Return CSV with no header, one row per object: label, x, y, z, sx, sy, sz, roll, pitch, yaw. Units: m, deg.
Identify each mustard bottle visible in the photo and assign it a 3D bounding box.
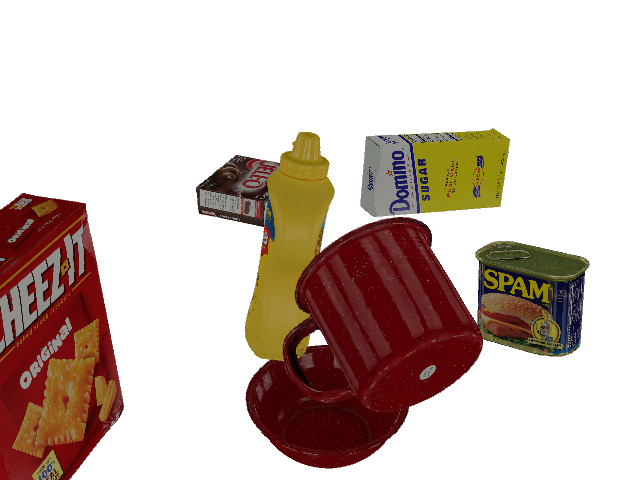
mustard bottle,-0.024,0.001,0.913,0.058,0.192,0.096,9,21,-3

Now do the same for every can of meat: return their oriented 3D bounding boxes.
can of meat,0.195,0.055,0.994,0.102,0.084,0.057,14,26,37

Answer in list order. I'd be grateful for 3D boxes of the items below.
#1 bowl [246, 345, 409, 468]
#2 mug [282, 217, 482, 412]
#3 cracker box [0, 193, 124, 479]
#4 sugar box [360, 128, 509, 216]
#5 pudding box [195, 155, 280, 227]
bowl,0.007,0.175,1.064,0.162,0.055,0.162,0,33,0
mug,0.032,0.053,0.630,0.117,0.081,0.093,-30,-31,2
cracker box,-0.234,0.095,0.846,0.072,0.214,0.164,8,32,19
sugar box,0.139,-0.082,1.295,0.176,0.093,0.048,-7,25,-22
pudding box,-0.083,-0.061,1.273,0.090,0.039,0.113,11,31,19
